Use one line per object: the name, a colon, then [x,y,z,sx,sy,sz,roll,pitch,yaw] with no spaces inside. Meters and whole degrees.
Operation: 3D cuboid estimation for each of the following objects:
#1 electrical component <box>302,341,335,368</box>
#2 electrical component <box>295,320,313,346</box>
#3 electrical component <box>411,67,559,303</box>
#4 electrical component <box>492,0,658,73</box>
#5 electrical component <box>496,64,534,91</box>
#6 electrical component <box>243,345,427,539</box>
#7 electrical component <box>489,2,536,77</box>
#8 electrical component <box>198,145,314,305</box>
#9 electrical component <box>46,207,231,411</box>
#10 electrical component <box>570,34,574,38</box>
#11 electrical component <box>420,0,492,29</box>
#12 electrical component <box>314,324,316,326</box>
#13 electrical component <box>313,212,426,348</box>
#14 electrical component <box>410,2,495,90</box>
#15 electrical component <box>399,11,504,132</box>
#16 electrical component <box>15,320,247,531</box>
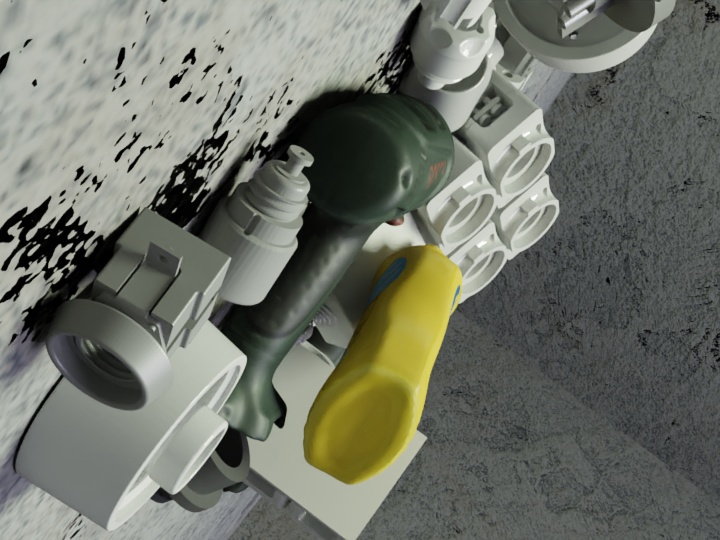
electrical component: [-0.055,0.087,0.815,0.055,0.089,0.050,-55,175,16]
electrical component: [-0.064,0.040,0.691,0.062,0.048,0.048,-42,169,-32]
electrical component: [0.088,-0.054,0.806,0.105,0.060,0.186,-41,155,-6]
electrical component: [0.139,-0.176,0.673,0.108,0.108,0.060,-54,164,5]
electrical component: [0.093,-0.140,0.825,0.078,0.058,0.057,-45,167,-53]
electrical component: [-0.044,0.112,0.740,0.089,0.150,0.061,-51,173,-23]
electrical component: [0.102,-0.166,0.746,0.045,0.055,0.045,-53,177,-4]
electrical component: [-0.045,-0.020,0.476,0.078,0.040,0.040,-56,174,23]
electrical component: [-0.080,0.017,0.389,0.055,0.048,0.066,-59,179,-37]
electrical component: [0.159,-0.226,0.816,0.121,0.063,0.078,-48,172,-47]
electrical component: [0.054,-0.147,0.534,0.040,0.040,0.046,-50,179,-32]
electrical component: [-0.038,0.022,0.802,0.043,0.043,0.062,-51,175,-30]
electrical component: [0.000,0.000,0.749,0.099,0.048,0.099,-51,133,-26]
electrical component: [0.049,-0.126,0.608,0.043,0.043,0.062,-51,175,-26]
electrical component: [0.065,-0.134,0.692,0.079,0.044,0.077,-53,175,-10]
electrical component: [-0.096,0.068,0.490,0.108,0.060,0.108,-53,175,-7]
